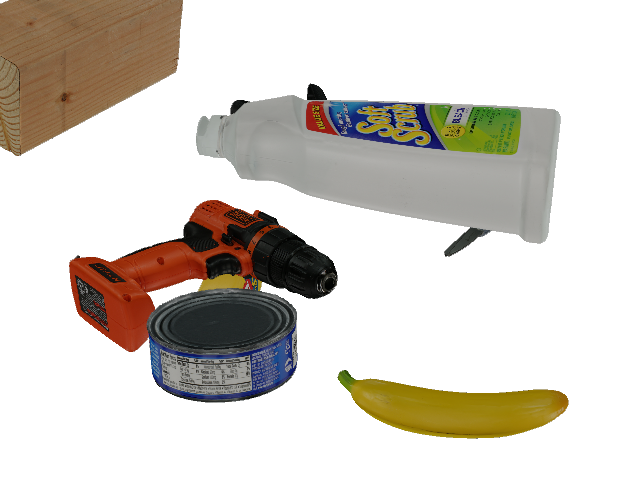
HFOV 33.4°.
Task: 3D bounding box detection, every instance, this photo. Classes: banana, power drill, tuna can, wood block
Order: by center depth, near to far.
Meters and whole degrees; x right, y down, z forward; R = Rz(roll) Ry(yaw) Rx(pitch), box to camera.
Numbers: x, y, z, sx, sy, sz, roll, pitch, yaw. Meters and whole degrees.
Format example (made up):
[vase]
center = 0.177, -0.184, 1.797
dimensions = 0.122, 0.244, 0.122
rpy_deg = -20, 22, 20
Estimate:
[tuna can]
center = -0.055, 0.059, 0.612
dimensions = 0.086, 0.034, 0.086
rpy_deg = -2, 20, 0
[banana]
center = 0.112, 0.136, 0.887
dimensions = 0.198, 0.037, 0.069
rpy_deg = 8, 33, 0
[power drill]
center = -0.103, 0.030, 0.912
dimensions = 0.187, 0.057, 0.185
rpy_deg = -21, 30, -35
[wood block]
center = -0.224, -0.169, 0.956
dimensions = 0.090, 0.091, 0.205
rpy_deg = 29, 41, 21

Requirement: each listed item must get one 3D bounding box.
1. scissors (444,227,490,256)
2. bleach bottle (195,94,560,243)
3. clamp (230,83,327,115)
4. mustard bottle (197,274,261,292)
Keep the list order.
[scissors]
center = 0.165, -0.025, 1.181
dimensions = 0.096, 0.016, 0.201
rpy_deg = 35, 32, 32
[bleach bottle]
center = 0.034, -0.058, 0.738
dimensions = 0.251, 0.068, 0.102
rpy_deg = 6, 35, 12
[clamp]
center = -0.012, -0.116, 1.113
dimensions = 0.120, 0.039, 0.172
rpy_deg = -18, 37, -26
[mustard bottle]
center = -0.101, 0.064, 1.160
dimensions = 0.058, 0.096, 0.191
rpy_deg = 1, 29, 8
